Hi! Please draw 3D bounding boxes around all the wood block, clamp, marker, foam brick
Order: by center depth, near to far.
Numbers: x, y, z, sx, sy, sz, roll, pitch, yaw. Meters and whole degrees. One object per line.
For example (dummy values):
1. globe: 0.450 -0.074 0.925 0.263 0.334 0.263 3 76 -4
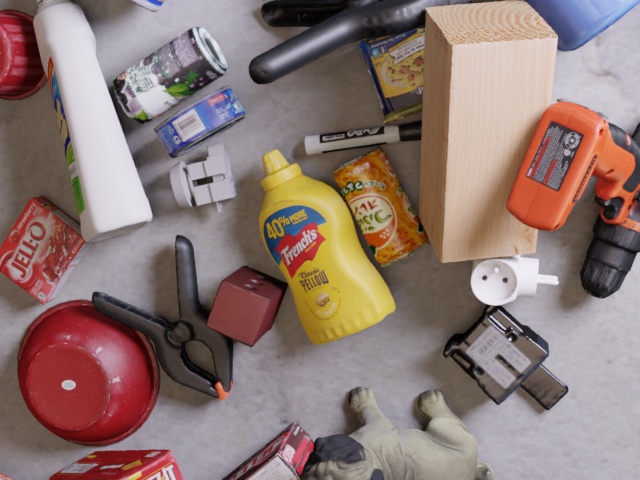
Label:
1. wood block: 0.142 -0.094 0.931 0.090 0.090 0.206 -6 123 -7
2. clamp: 0.033 -0.196 0.945 0.210 0.164 0.036 -10 122 16
3. marker: 0.045 -0.099 1.032 0.121 0.020 0.020 -6 97 12
4. foam brick: -0.071 0.064 1.051 0.053 0.078 0.051 23 104 7
5. clamp: -0.136 0.082 1.087 0.120 0.039 0.171 -42 96 16

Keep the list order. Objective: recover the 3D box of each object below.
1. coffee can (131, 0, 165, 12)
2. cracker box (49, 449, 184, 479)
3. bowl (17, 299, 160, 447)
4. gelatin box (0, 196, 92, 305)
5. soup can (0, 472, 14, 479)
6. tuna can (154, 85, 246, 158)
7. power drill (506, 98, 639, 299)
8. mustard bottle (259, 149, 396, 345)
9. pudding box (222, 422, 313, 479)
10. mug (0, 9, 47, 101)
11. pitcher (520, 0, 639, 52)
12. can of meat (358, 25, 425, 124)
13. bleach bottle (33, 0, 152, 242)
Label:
1. coffee can: -0.152 -0.301 0.996 0.103 0.102 0.140 41 104 3
2. cracker box: -0.177 0.323 1.076 0.164 0.071 0.214 -15 98 51
3. bowl: -0.252 0.146 1.111 0.162 0.055 0.162 2 99 10
4. gelatin box: -0.289 0.011 1.109 0.073 0.030 0.089 37 103 4
5. soup can: -0.324 0.299 1.143 0.102 0.068 0.068 27 103 7
6. tuna can: -0.115 -0.113 1.028 0.086 0.086 0.034 -29 94 14
7. power drill: 0.241 -0.038 0.927 0.057 0.187 0.184 29 105 40
8. mustard bottle: -0.007 0.001 1.035 0.096 0.058 0.191 -24 92 40
9. pudding box: -0.062 0.241 1.070 0.114 0.090 0.039 -43 90 14
10. mug: -0.337 -0.183 1.062 0.117 0.081 0.093 -5 98 12
11. pitcher: 0.187 -0.292 0.916 0.145 0.149 0.243 -39 93 0
12. can of meat: 0.094 -0.165 0.994 0.102 0.057 0.084 -20 92 12
13. bleach bottle: -0.232 -0.128 1.052 0.068 0.103 0.251 -16 89 -18
